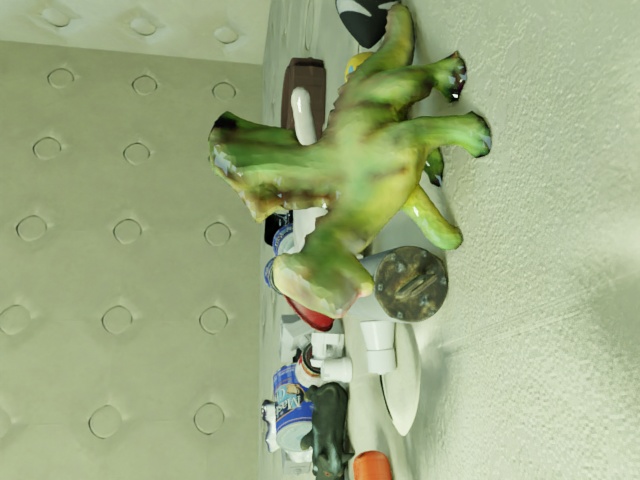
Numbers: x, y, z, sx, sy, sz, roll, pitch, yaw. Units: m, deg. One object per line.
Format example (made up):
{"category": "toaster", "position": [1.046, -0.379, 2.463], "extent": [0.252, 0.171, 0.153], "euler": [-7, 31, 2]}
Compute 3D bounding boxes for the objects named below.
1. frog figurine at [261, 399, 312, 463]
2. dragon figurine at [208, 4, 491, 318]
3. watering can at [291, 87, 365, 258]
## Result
{"category": "frog figurine", "position": [-0.042, 0.411, 1.119], "extent": [0.159, 0.122, 0.139], "euler": [-4, 72, 43]}
{"category": "dragon figurine", "position": [0.014, -0.107, 0.498], "extent": [0.119, 0.243, 0.420], "euler": [98, 167, -52]}
{"category": "watering can", "position": [0.002, -0.040, 0.797], "extent": [0.230, 0.104, 0.339], "euler": [-99, -4, -50]}
